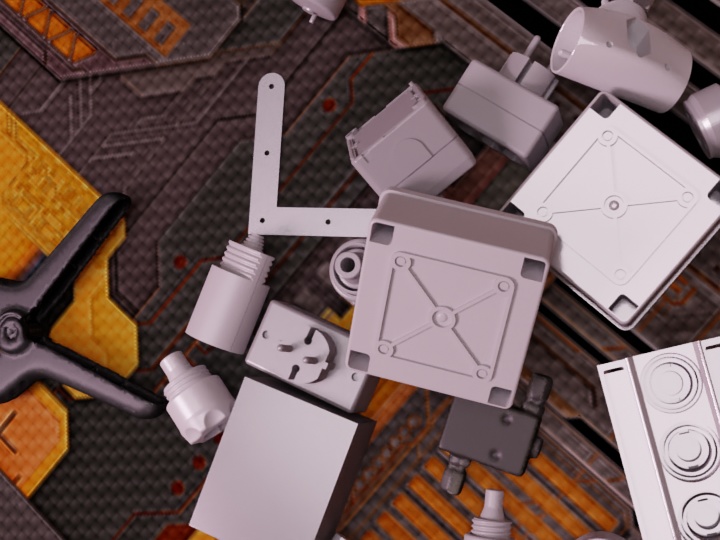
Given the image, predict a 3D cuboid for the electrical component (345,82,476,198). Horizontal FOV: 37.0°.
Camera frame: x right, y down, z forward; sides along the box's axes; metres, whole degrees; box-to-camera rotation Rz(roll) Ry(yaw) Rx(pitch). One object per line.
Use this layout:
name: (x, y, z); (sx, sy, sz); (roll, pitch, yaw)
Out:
electrical component: (0.033, -0.078, 0.706); (0.062, 0.096, 0.061); (-39, 105, 9)

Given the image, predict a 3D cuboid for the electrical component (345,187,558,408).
electrical component: (0.054, 0.016, 0.654); (0.109, 0.056, 0.108); (14, 119, 7)

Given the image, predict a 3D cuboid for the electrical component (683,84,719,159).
electrical component: (0.237, -0.099, 0.671); (0.055, 0.045, 0.045); (-25, 78, 11)

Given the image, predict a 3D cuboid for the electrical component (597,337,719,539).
electrical component: (0.198, 0.108, 0.649); (0.079, 0.063, 0.121); (-15, 80, 13)

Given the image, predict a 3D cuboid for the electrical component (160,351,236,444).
electrical component: (-0.115, 0.086, 0.746); (0.043, 0.043, 0.062); (-38, 75, 8)

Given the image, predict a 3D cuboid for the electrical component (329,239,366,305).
electrical component: (0.000, 0.000, 0.714); (0.048, 0.062, 0.048); (-2, 84, 15)

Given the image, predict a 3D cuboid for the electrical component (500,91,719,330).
electrical component: (0.161, -0.037, 0.679); (0.109, 0.056, 0.108); (41, 95, 15)

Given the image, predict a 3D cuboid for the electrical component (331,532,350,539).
electrical component: (-0.004, 0.213, 0.701); (0.066, 0.048, 0.055); (32, 85, 16)

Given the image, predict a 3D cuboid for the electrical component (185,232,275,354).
electrical component: (-0.086, 0.013, 0.746); (0.043, 0.043, 0.081); (22, 90, 16)

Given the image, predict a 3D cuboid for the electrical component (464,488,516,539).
electrical component: (0.084, 0.171, 0.688); (0.035, 0.035, 0.061); (4, 83, 15)

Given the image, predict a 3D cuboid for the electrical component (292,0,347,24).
electrical component: (-0.020, -0.212, 0.755); (0.040, 0.040, 0.078); (28, 91, 16)

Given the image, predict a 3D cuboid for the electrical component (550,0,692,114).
electrical component: (0.167, -0.146, 0.690); (0.077, 0.043, 0.079); (18, 51, -12)

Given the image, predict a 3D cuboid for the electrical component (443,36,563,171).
electrical component: (0.105, -0.117, 0.707); (0.066, 0.047, 0.076); (33, 93, 16)

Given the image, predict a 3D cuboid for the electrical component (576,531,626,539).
electrical component: (0.117, 0.220, 0.653); (0.052, 0.074, 0.138); (44, 96, 15)

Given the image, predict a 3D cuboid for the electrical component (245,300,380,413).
electrical component: (-0.033, 0.056, 0.710); (0.083, 0.076, 0.047); (24, 90, 16)

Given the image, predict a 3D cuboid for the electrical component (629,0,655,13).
electrical component: (0.144, -0.248, 0.704); (0.150, 0.062, 0.089); (31, 92, 16)
